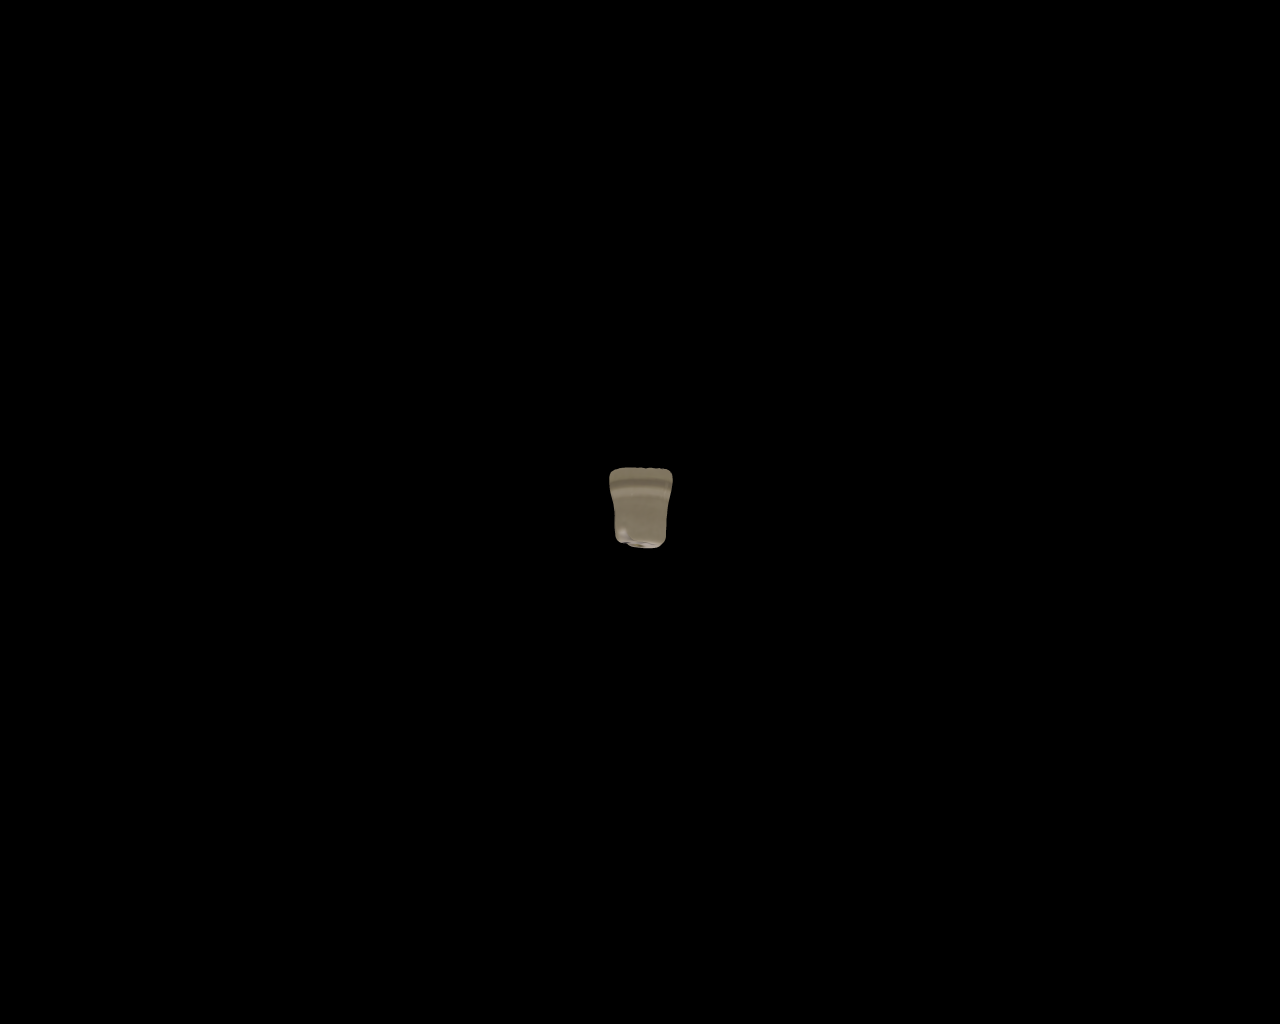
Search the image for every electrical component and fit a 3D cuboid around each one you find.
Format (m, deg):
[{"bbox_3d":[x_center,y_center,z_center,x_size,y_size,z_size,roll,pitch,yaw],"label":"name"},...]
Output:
[{"bbox_3d":[0.001,-0.003,0.650,0.040,0.046,0.040,0,-9,0],"label":"electrical component"}]
